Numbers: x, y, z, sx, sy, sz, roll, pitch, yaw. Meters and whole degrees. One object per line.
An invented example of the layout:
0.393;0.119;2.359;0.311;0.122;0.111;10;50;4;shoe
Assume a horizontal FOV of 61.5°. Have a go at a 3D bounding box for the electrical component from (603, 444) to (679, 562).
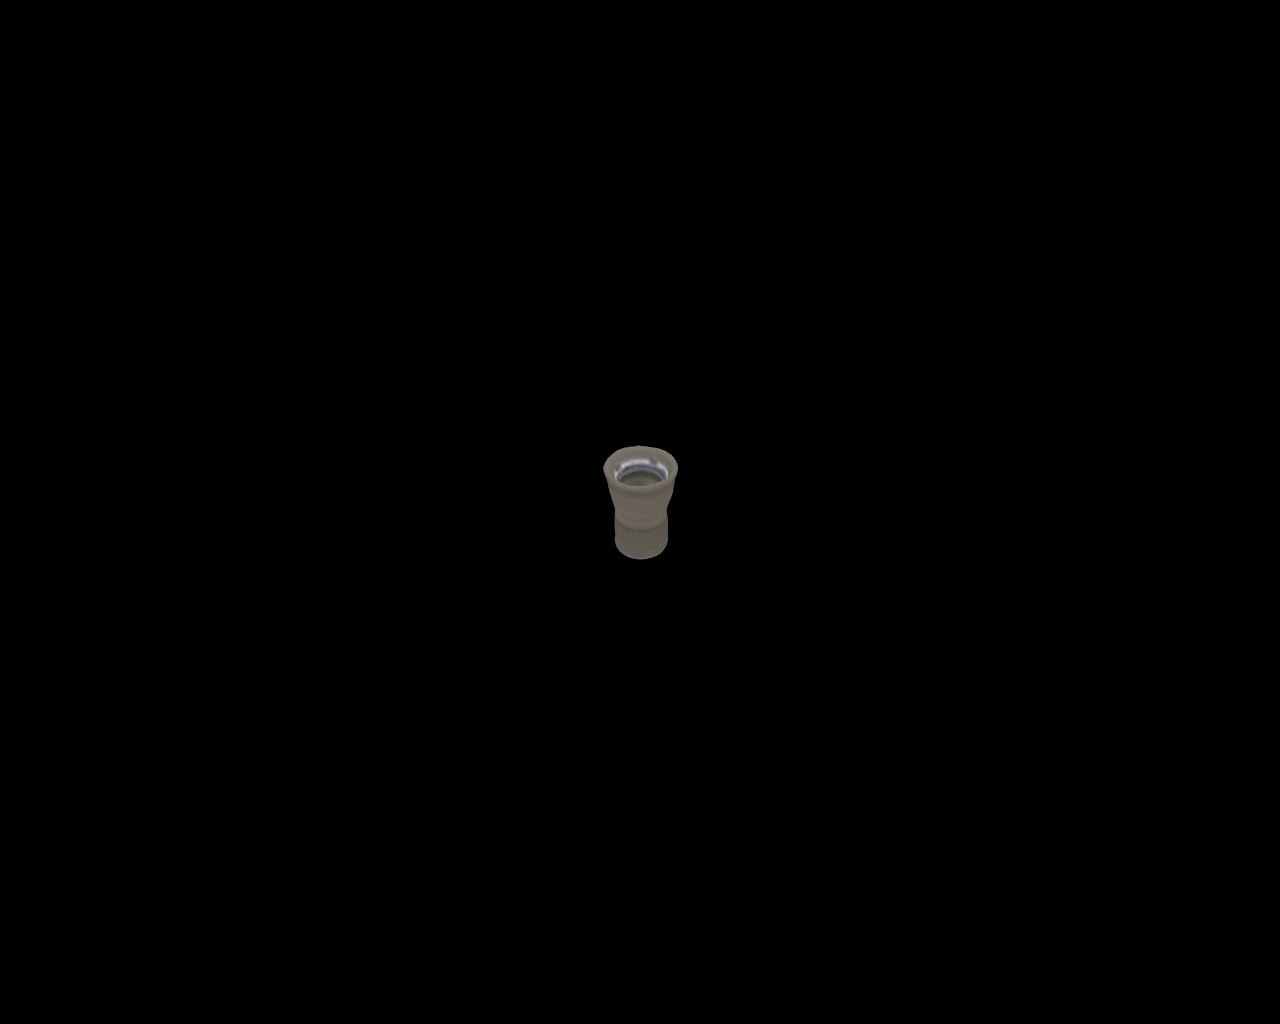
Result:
0.001;-0.003;0.650;0.044;0.065;0.044;0;39;0;electrical component
